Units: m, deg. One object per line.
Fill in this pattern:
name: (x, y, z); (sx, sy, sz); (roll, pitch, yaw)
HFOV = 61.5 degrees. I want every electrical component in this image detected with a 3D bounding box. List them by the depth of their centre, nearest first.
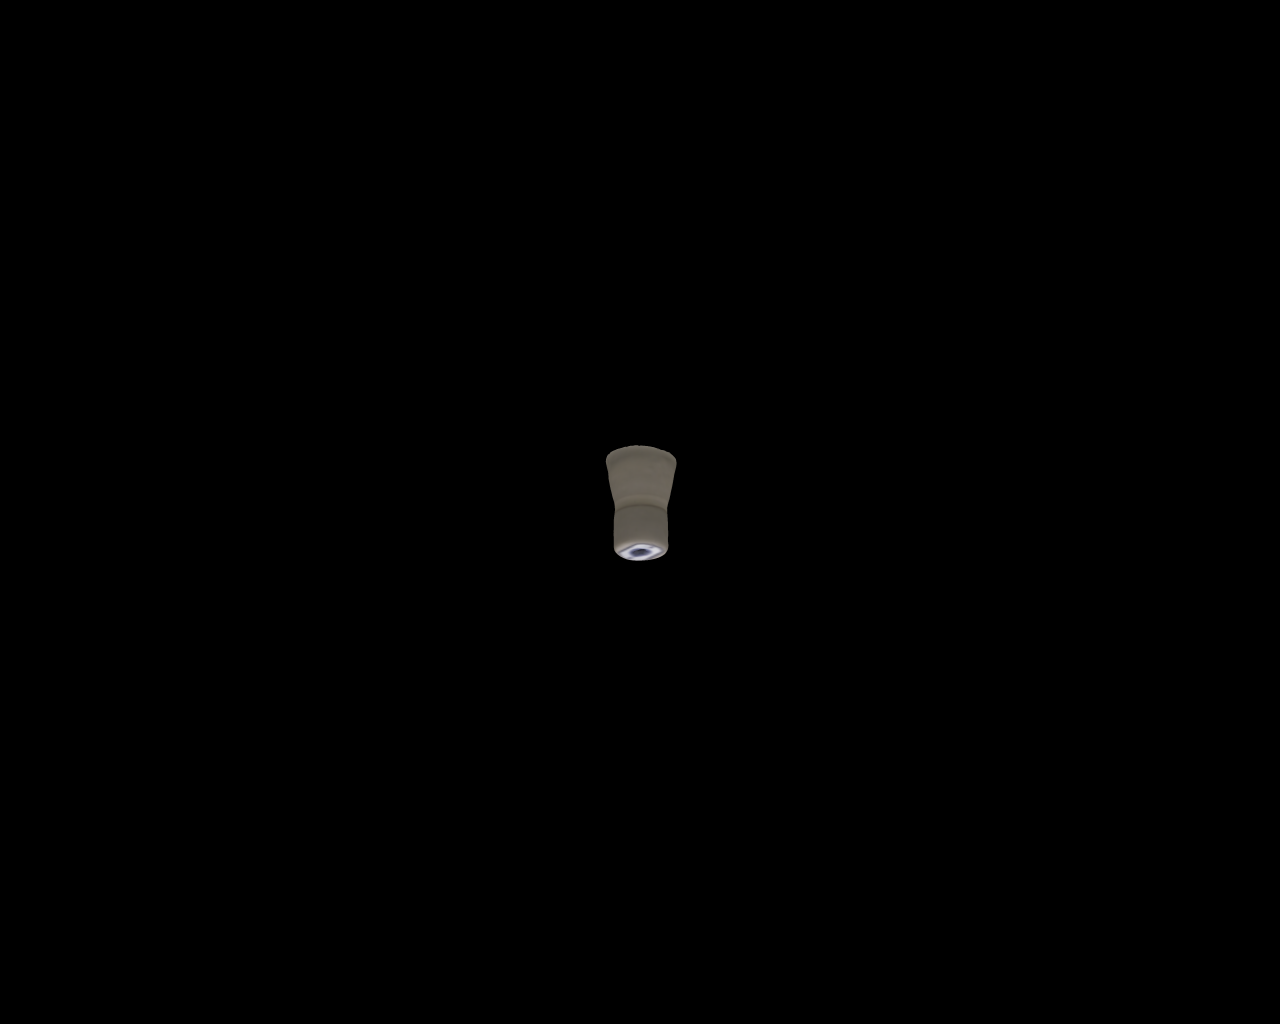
electrical component: (0.001, -0.003, 0.650); (0.044, 0.065, 0.044); (0, -24, 0)
